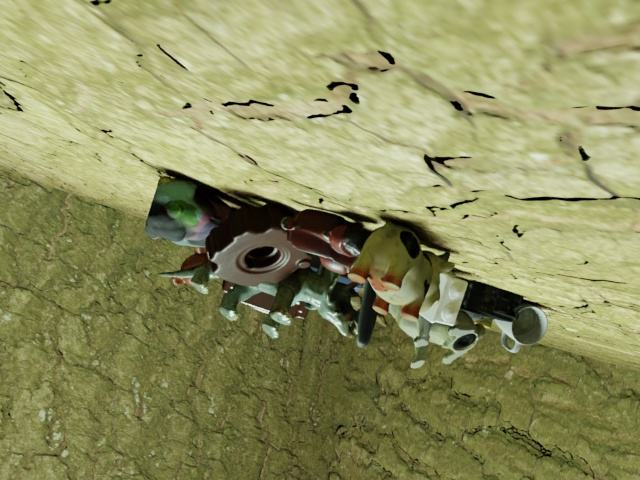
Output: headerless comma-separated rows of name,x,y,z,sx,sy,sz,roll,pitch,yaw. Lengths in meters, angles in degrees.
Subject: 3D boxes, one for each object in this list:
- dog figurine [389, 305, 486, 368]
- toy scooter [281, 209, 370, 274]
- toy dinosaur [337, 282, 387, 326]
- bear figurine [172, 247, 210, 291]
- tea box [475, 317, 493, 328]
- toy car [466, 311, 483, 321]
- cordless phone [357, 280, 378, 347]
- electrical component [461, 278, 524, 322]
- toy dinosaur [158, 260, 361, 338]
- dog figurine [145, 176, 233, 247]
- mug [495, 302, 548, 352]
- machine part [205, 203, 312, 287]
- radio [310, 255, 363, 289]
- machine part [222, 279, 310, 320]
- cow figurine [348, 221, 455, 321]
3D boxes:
dog figurine,0.222,0.144,1.097,0.172,0.121,0.191,-2,-137,-16
toy scooter,0.012,0.001,0.802,0.135,0.075,0.183,17,171,7
toy dinosaur,-0.032,0.121,1.440,0.472,0.105,0.198,26,-173,1
bear figurine,-0.258,0.031,1.271,0.132,0.195,0.120,12,168,37
tea box,0.344,0.163,1.347,0.169,0.068,0.098,21,173,-22
toy car,0.313,0.152,1.197,0.103,0.109,0.161,-9,168,36
cordless phone,0.110,0.113,1.017,0.089,0.184,0.146,11,172,16
electrical component,0.318,0.119,1.075,0.134,0.058,0.115,17,172,1
toy dinosaur,-0.106,0.067,1.040,0.405,0.192,0.131,23,143,18
dog figurine,-0.181,-0.031,0.944,0.219,0.108,0.191,14,172,-12
mug,0.410,0.175,1.127,0.081,0.109,0.107,10,-171,-9
machine part,-0.099,0.014,0.895,0.179,0.056,0.179,-9,146,-7
radio,0.043,0.052,1.199,0.131,0.073,0.229,18,172,7
machine part,-0.114,0.096,1.210,0.201,0.087,0.201,21,-173,-11
cow figurine,0.119,0.041,0.735,0.086,0.127,0.194,12,158,33
